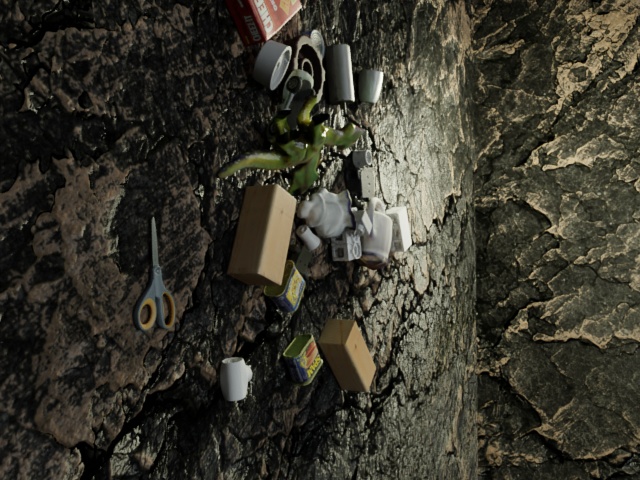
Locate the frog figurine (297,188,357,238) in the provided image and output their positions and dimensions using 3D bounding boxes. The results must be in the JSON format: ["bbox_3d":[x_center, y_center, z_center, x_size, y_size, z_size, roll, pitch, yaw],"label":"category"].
[{"bbox_3d":[0.004,-0.071,1.402,0.160,0.123,0.136,-9,106,-25],"label":"frog figurine"}]

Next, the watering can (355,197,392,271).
[{"bbox_3d":[0.190,-0.008,1.696,0.343,0.104,0.227,43,53,-67],"label":"watering can"}]

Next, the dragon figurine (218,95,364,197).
[{"bbox_3d":[-0.055,-0.191,1.240,0.415,0.124,0.237,-36,144,-20],"label":"dragon figurine"}]
